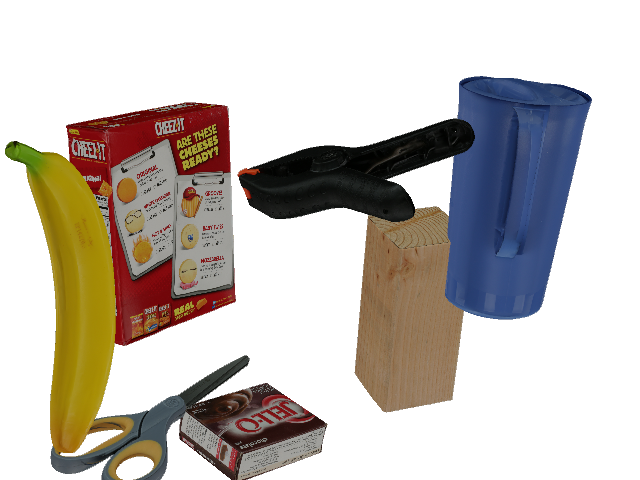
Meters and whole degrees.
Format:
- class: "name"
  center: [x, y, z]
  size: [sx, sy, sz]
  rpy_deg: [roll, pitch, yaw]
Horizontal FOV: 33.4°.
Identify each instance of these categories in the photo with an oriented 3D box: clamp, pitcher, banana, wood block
- class: "clamp"
  center: [0.013, -0.039, 0.730]
  size: [0.172, 0.039, 0.120]
  rpy_deg: [-11, 18, 27]
- class: "pitcher"
  center: [0.195, -0.042, 1.106]
  size: [0.148, 0.243, 0.145]
  rpy_deg: [-12, 26, -40]
- class: "banana"
  center: [-0.155, 0.029, 0.653]
  size: [0.037, 0.198, 0.069]
  rpy_deg: [6, 21, 34]
- class: "wood block"
  center: [0.101, 0.077, 1.195]
  size: [0.090, 0.206, 0.090]
  rpy_deg: [-7, 28, -20]

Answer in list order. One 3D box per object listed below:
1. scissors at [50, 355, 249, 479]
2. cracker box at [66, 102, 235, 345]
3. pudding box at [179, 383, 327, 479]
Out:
- class: "scissors"
  center: [-0.113, 0.146, 0.845]
  size: [0.201, 0.016, 0.096]
  rpy_deg: [-18, 35, -35]
- class: "cracker box"
  center: [-0.166, -0.022, 1.073]
  size: [0.072, 0.214, 0.163]
  rpy_deg: [10, 20, 37]
- class: "pudding box"
  center: [-0.064, 0.181, 1.015]
  size: [0.113, 0.039, 0.090]
  rpy_deg: [-12, 29, -43]
